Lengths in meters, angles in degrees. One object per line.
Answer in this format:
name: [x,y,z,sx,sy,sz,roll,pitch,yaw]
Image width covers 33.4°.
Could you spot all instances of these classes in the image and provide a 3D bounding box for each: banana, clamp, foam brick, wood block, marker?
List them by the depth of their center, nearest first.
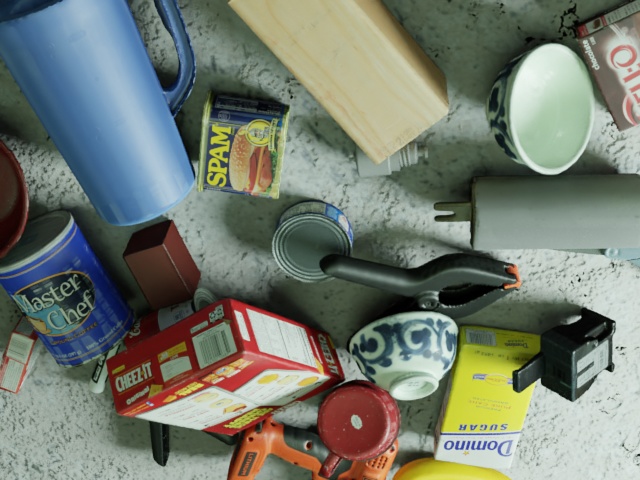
wood block: [0.021,-0.184,0.991,0.090,0.090,0.206,-36,111,22]
clamp: [0.106,0.051,1.139,0.210,0.036,0.164,-15,139,12]
foam brick: [-0.171,0.028,1.160,0.051,0.053,0.078,-16,117,15]
marker: [-0.246,0.131,1.249,0.020,0.020,0.121,22,121,-8]
clamp: [-0.174,0.196,1.269,0.120,0.039,0.171,-16,118,14]
banana: [0.171,0.298,1.293,0.197,0.037,0.070,6,108,-5]

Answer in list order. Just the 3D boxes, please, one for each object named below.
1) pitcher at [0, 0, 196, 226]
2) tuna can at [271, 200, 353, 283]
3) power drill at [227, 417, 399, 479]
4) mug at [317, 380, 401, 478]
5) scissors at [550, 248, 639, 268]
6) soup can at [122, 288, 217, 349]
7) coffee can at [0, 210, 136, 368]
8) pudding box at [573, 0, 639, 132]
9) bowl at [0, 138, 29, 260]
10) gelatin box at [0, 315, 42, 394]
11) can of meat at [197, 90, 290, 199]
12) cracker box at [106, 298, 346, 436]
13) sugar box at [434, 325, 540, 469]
pitcher: [-0.202,-0.142,1.025,0.149,0.144,0.243,2,129,35]
tuna can: [-0.007,0.001,1.139,0.086,0.033,0.086,3,121,4]
power drill: [-0.015,0.286,1.299,0.187,0.057,0.185,16,118,-7]
mug: [0.034,0.211,1.182,0.093,0.081,0.117,35,88,11]
scissors: [0.321,-0.004,1.113,0.201,0.016,0.096,19,120,-6]
soup can: [-0.162,0.104,1.196,0.102,0.068,0.068,-28,115,20]
coffee can: [-0.279,0.053,1.157,0.103,0.102,0.140,-20,117,17]
pudding box: [0.301,-0.168,1.002,0.090,0.039,0.113,-24,116,18]
bowl: [-0.367,-0.054,1.115,0.162,0.055,0.162,3,105,12]
gelatin box: [-0.338,0.120,1.221,0.030,0.073,0.089,22,121,-7]
can of meat: [-0.077,-0.094,1.076,0.084,0.057,0.102,8,122,-2]
cracker box: [-0.097,0.140,1.148,0.164,0.072,0.213,-28,154,21]
sugar box: [0.190,0.183,1.222,0.093,0.048,0.176,8,120,1]
